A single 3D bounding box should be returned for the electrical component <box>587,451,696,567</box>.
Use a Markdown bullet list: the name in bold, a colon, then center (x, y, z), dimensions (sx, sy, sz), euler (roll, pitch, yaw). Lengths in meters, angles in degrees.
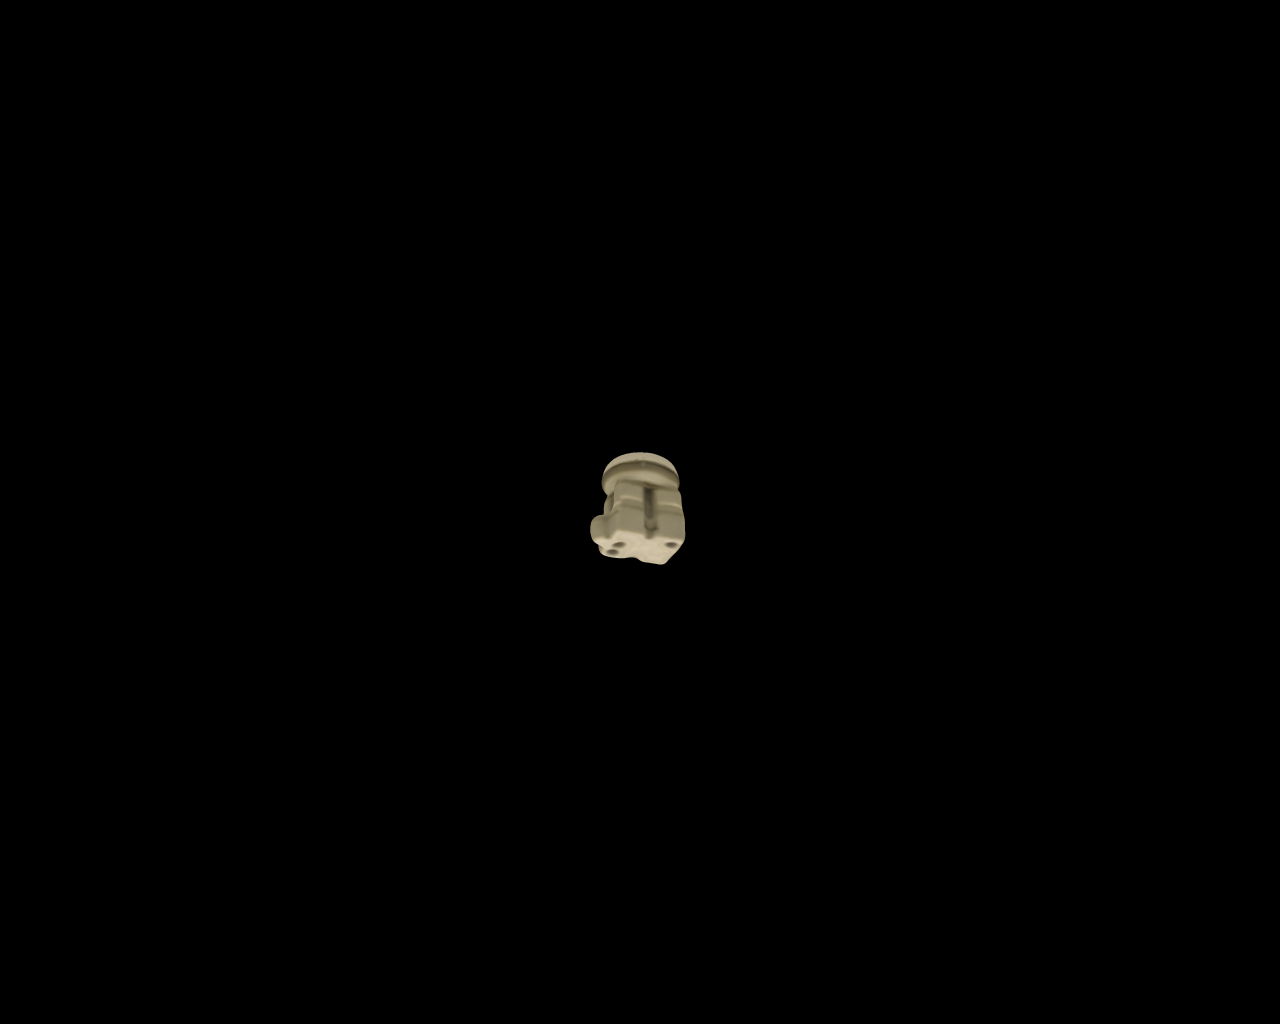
- **electrical component**: center (0.001, -0.003, 0.650), dimensions (0.066, 0.055, 0.048), euler (11, -32, -18)
